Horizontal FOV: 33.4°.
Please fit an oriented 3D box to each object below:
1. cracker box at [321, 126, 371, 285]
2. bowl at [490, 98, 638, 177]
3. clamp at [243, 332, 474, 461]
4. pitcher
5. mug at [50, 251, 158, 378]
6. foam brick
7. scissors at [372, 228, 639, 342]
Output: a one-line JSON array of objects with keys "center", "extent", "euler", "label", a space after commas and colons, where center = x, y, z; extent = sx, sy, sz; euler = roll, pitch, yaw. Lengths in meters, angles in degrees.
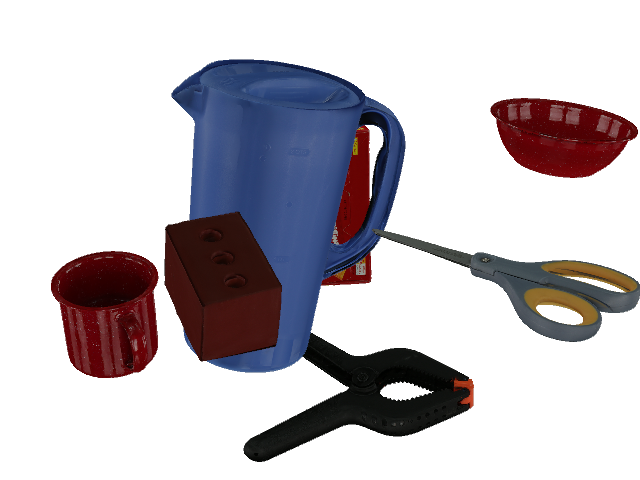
[{"center": [0.001, -0.062, 1.172], "extent": [0.072, 0.164, 0.214], "euler": [-5, 18, -8], "label": "cracker box"}, {"center": [0.265, -0.110, 1.183], "extent": [0.162, 0.055, 0.162], "euler": [5, 23, -2], "label": "bowl"}, {"center": [0.034, 0.146, 0.986], "extent": [0.210, 0.036, 0.164], "euler": [6, 44, 14], "label": "clamp"}, {"center": [-0.037, -0.018, 0.875], "extent": [0.149, 0.243, 0.144], "euler": [24, 27, 31], "label": "pitcher"}, {"center": [-0.181, 0.073, 0.942], "extent": [0.093, 0.081, 0.117], "euler": [-20, 37, -29], "label": "mug"}, {"center": [-0.063, 0.029, 0.676], "extent": [0.052, 0.051, 0.078], "euler": [-12, 44, -23], "label": "foam brick"}, {"center": [0.117, 0.029, 0.744], "extent": [0.202, 0.016, 0.096], "euler": [9, 31, 19], "label": "scissors"}]
